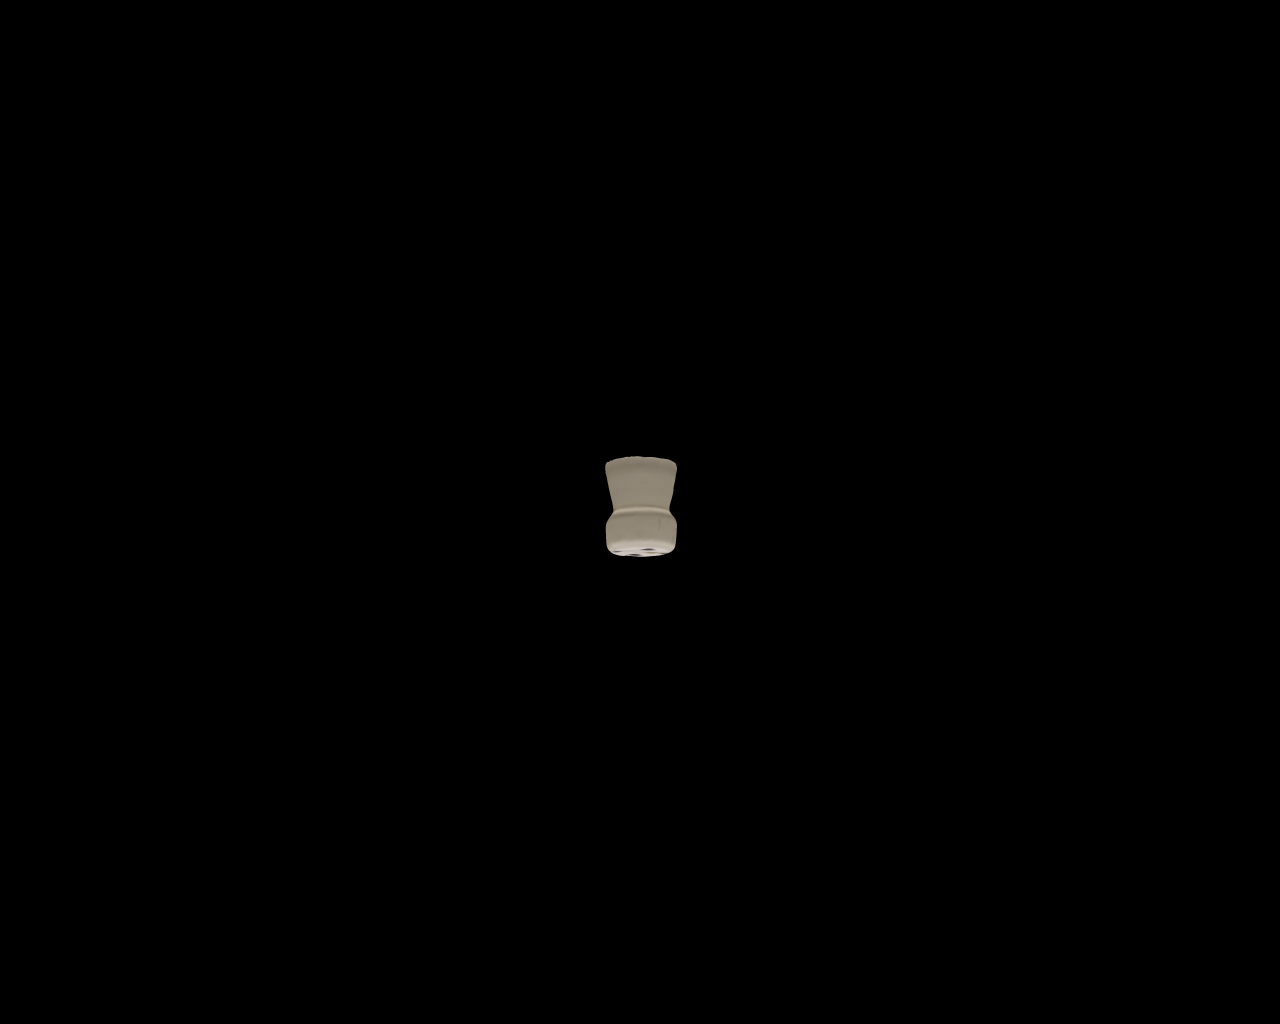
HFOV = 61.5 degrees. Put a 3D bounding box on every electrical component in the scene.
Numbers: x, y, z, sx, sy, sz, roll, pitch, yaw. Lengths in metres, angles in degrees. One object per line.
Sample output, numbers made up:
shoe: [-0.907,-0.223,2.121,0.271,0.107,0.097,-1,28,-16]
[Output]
electrical component: [0.001,-0.003,0.650,0.045,0.055,0.045,0,-12,0]
